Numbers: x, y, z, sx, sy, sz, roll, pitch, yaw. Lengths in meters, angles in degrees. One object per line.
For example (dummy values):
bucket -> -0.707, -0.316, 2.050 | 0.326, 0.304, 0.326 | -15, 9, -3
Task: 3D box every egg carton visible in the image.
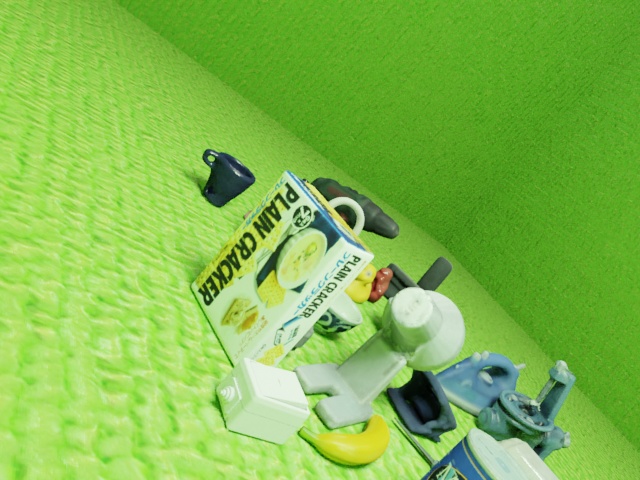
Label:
egg carton -> 0.372, 0.428, 1.030 | 0.150, 0.069, 0.108 | 49, 15, 31

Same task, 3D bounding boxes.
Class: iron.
iron -> 0.351, 0.296, 1.248 | 0.259, 0.141, 0.118 | 29, 17, -43

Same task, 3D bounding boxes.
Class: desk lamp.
desk lamp -> 0.101, 0.157, 0.820 | 0.117, 0.213, 0.204 | 47, 14, 26

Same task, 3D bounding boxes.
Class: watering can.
watering can -> 0.012, 0.005, 1.117 | 0.101, 0.194, 0.172 | 30, 17, -40

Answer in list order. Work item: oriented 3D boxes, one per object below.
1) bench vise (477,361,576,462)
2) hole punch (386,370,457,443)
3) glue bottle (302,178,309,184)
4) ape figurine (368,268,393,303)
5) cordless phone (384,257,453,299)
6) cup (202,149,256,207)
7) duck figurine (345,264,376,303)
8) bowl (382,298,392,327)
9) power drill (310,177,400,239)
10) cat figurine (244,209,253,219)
bench vise -> 0.461, 0.353, 1.198 | 0.208, 0.219, 0.121 | 31, 16, -37
hole punch -> 0.182, 0.268, 0.964 | 0.101, 0.091, 0.108 | 31, 16, -37
glue bottle -> -0.080, -0.049, 1.078 | 0.078, 0.173, 0.037 | 44, 13, 16
ape figurine -> 0.138, 0.103, 1.387 | 0.076, 0.092, 0.077 | 33, 15, -30
cordless phone -> 0.256, 0.098, 1.536 | 0.147, 0.185, 0.094 | 46, 13, 20
cup -> -0.200, -0.120, 1.144 | 0.118, 0.095, 0.091 | 33, 15, -31
duck figurine -> 0.096, 0.092, 1.315 | 0.077, 0.086, 0.105 | 48, 15, 31
bowl -> 0.189, 0.205, 1.233 | 0.168, 0.074, 0.167 | 39, 13, -10
power drill -> 0.033, -0.019, 1.227 | 0.229, 0.208, 0.076 | 47, 14, 26
cat figurine -> -0.092, -0.053, 1.183 | 0.067, 0.117, 0.127 | 33, 15, -30
